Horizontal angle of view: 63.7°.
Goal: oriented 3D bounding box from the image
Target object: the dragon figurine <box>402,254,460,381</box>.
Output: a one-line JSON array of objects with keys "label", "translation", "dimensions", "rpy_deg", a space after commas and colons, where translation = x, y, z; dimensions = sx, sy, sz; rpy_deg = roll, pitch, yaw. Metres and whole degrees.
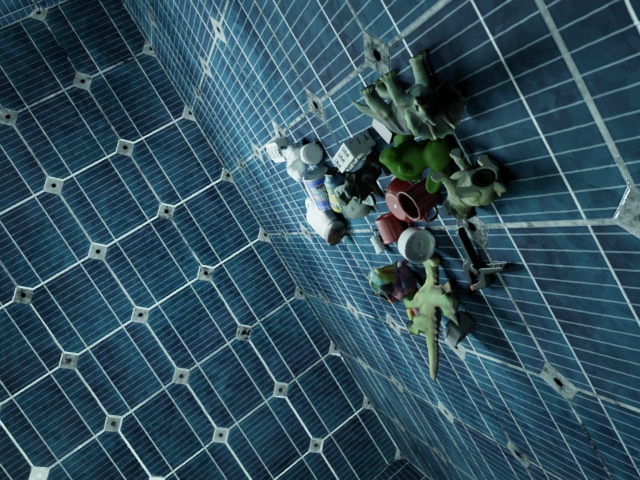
[{"label": "dragon figurine", "translation": [0.362, 0.230, 1.599], "dimensions": [0.122, 0.414, 0.240], "rpy_deg": [-8, -12, -13]}]

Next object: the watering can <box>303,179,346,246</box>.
[{"label": "watering can", "translation": [0.007, -0.109, 2.171], "dimensions": [0.105, 0.228, 0.340], "rpy_deg": [-34, -33, -15]}]

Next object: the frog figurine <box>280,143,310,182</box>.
[{"label": "frog figurine", "translation": [-0.081, -0.302, 2.012], "dimensions": [0.123, 0.134, 0.162], "rpy_deg": [-12, 31, -20]}]
